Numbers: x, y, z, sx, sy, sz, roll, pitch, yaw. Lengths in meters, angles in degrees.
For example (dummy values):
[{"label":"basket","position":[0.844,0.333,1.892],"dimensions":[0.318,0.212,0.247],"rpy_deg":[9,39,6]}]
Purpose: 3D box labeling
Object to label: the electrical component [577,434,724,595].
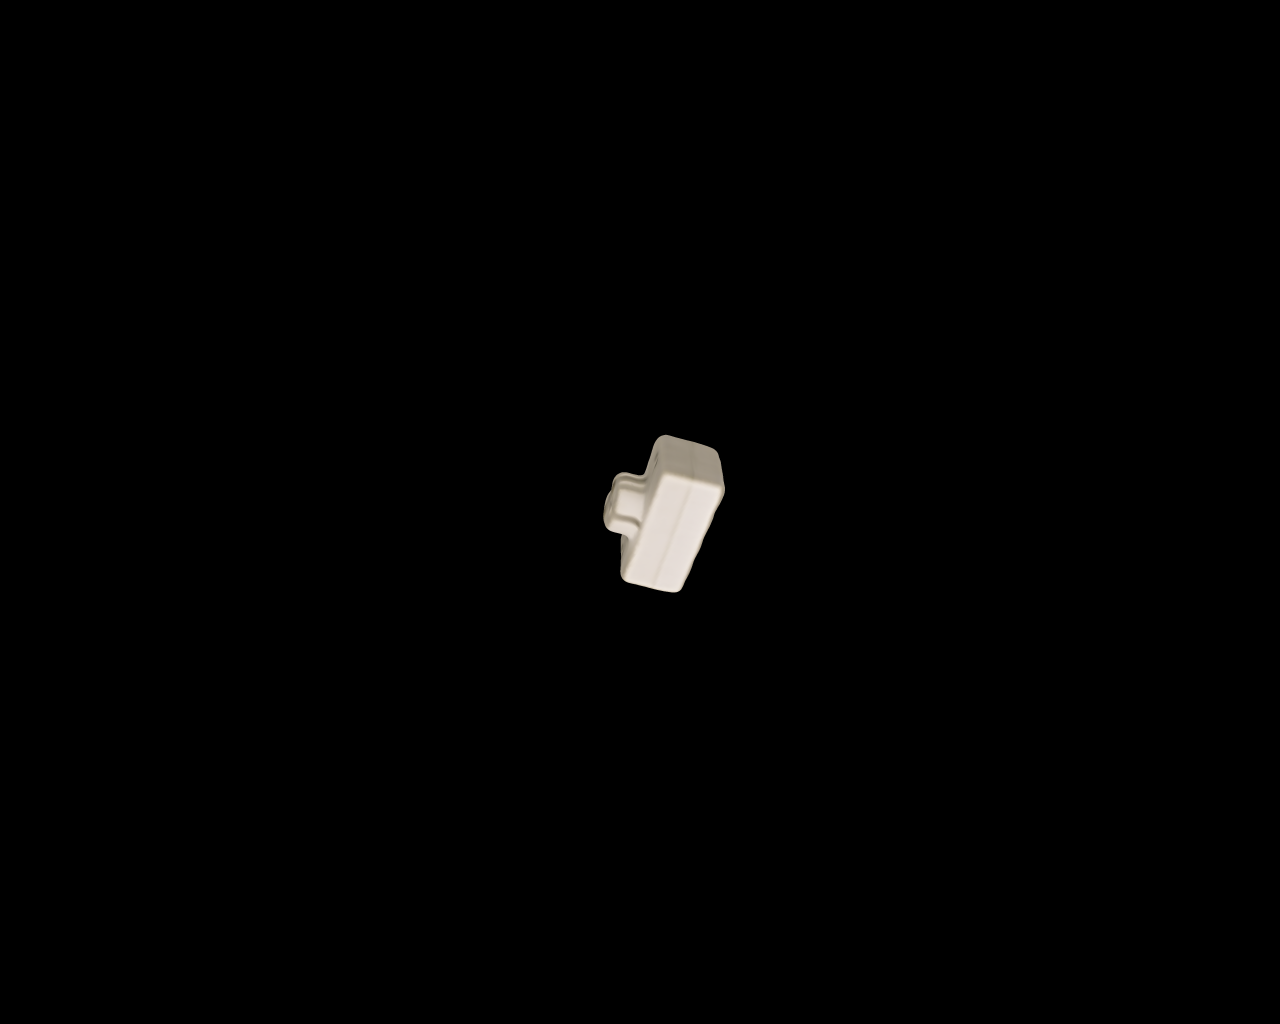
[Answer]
[{"label":"electrical component","position":[0.001,-0.003,0.650],"dimensions":[0.076,0.083,0.047],"rpy_deg":[15,32,-9]}]
